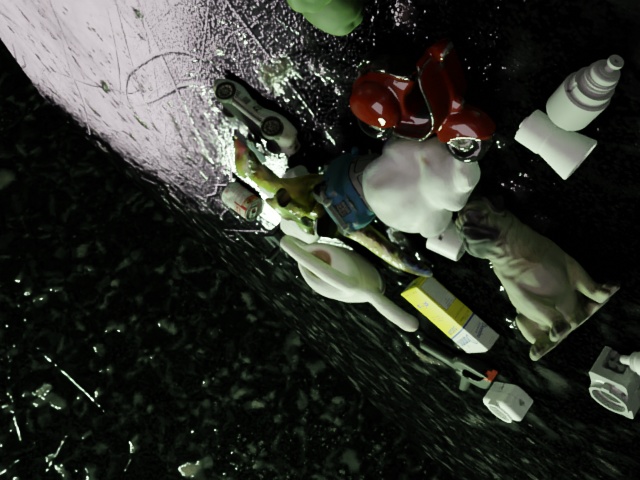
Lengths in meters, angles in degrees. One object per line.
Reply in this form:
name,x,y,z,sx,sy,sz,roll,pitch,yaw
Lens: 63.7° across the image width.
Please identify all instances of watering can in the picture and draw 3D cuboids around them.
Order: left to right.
watering can,0.070,0.087,1.039,0.351,0.104,0.223,32,-174,28

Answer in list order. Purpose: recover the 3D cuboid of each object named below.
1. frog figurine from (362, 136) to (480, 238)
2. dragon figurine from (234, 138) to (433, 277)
frog figurine,0.130,-0.065,0.645,0.161,0.123,0.135,32,143,65
dragon figurine,0.003,-0.048,0.959,0.407,0.123,0.242,39,167,-18
